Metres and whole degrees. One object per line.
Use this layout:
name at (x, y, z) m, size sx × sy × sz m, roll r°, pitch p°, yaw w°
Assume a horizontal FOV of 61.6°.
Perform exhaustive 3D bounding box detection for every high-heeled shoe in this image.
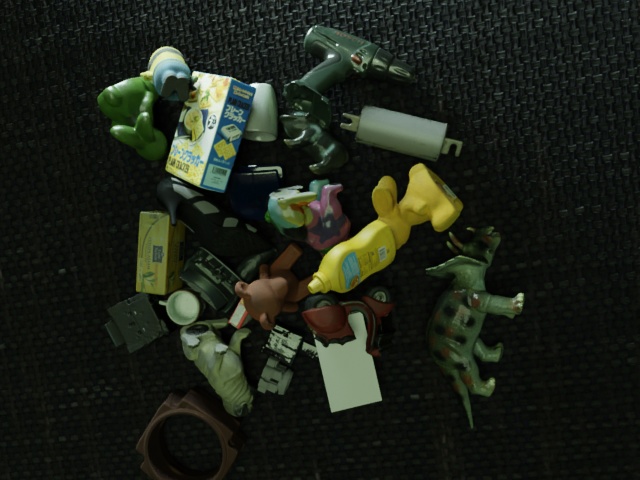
high-heeled shoe at (-0.217, -0.051, 1.111) m, size 0.248 × 0.145 × 0.086 m, roll 19°, pitch 125°, yaw -30°

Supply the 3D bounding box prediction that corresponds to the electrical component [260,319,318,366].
electrical component at (-0.059, 0.227, 1.145) m, size 0.119 × 0.048 × 0.074 m, roll 27°, pitch 98°, yaw 7°

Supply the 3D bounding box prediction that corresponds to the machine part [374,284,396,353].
machine part at (0.127, 0.161, 1.105) m, size 0.039 × 0.084 × 0.138 m, roll -7°, pitch 80°, yaw 36°

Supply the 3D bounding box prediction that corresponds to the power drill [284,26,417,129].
power drill at (0.046, -0.312, 1.033) m, size 0.232 × 0.086 × 0.207 m, roll 33°, pitch 70°, yaw 10°

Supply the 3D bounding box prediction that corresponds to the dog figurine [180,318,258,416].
dog figurine at (-0.223, 0.279, 1.155) m, size 0.173 × 0.121 × 0.190 m, roll 18°, pitch 118°, yaw 39°

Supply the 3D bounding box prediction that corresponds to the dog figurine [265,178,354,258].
dog figurine at (-0.002, -0.003, 1.068) m, size 0.191 × 0.109 × 0.219 m, roll -18°, pitch 107°, yaw -21°

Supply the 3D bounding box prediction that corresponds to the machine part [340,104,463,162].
machine part at (0.160, -0.211, 1.062) m, size 0.243 × 0.079 × 0.079 m, roll 15°, pitch 97°, yaw 8°

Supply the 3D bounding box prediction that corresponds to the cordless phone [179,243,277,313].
cordless phone at (-0.194, 0.049, 1.144) m, size 0.146 × 0.088 × 0.184 m, roll 41°, pitch 87°, yaw 4°

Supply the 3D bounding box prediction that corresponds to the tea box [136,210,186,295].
tea box at (-0.336, 0.024, 1.142) m, size 0.068 × 0.098 × 0.169 m, roll 4°, pitch 97°, yaw 8°

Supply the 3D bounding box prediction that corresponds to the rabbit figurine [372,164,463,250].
rabbit figurine at (0.172, -0.055, 1.058) m, size 0.162 × 0.122 × 0.173 m, roll 42°, pitch 118°, yaw -4°

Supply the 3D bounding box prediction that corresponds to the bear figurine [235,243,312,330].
bear figurine at (-0.079, 0.090, 1.061) m, size 0.132 × 0.196 × 0.120 m, roll -39°, pitch 86°, yaw 8°

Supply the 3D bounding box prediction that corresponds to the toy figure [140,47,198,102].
toy figure at (-0.296, -0.330, 1.078) m, size 0.082 × 0.180 × 0.089 m, roll 36°, pitch 97°, yaw -34°

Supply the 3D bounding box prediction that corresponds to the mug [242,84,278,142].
mug at (-0.134, -0.263, 1.105) m, size 0.110 × 0.080 × 0.107 m, roll 6°, pitch 85°, yaw 18°

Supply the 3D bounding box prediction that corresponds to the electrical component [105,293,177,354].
electrical component at (-0.400, 0.180, 1.184) m, size 0.134 × 0.058 × 0.115 m, roll -29°, pitch 88°, yaw 9°

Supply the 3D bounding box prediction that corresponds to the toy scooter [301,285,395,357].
toy scooter at (0.059, 0.164, 1.040) m, size 0.184 × 0.075 × 0.135 m, roll -8°, pitch 82°, yaw -5°

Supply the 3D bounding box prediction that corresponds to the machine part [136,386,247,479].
machine part at (-0.281, 0.445, 1.175) m, size 0.201 × 0.087 × 0.201 m, roll 33°, pitch 99°, yaw 6°

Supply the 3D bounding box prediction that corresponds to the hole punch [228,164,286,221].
hole punch at (-0.128, -0.097, 1.109) m, size 0.142 × 0.092 × 0.115 m, roll -3°, pitch 98°, yaw 5°

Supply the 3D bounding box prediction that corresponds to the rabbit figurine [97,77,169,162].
rabbit figurine at (-0.368, -0.242, 1.111) m, size 0.121 × 0.159 × 0.170 m, roll -30°, pitch 105°, yaw 0°

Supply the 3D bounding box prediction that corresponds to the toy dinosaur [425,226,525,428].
toy dinosaur at (0.278, 0.172, 1.063) m, size 0.192 × 0.131 × 0.404 m, roll 19°, pitch 102°, yaw 19°

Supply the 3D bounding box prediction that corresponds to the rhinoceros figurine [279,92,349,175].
rhinoceros figurine at (-0.018, -0.220, 1.089) m, size 0.112 × 0.073 × 0.190 m, roll -36°, pitch 89°, yaw 11°
